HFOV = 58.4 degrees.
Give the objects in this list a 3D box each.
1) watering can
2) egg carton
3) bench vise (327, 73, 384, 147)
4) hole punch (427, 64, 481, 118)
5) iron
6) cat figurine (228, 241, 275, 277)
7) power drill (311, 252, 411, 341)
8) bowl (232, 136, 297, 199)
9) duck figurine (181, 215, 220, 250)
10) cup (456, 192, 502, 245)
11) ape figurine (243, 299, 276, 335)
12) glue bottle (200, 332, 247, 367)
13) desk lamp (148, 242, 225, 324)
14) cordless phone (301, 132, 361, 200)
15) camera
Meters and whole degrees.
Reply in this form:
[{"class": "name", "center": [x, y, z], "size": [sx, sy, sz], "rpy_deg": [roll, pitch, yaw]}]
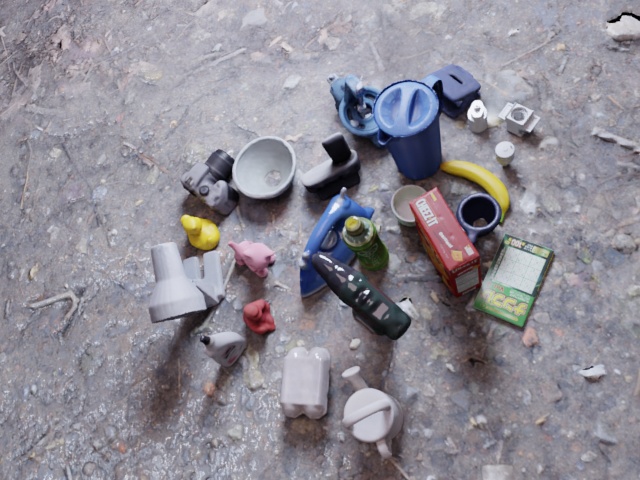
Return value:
[{"class": "watering can", "center": [0.092, 0.334, 1.111], "size": [0.101, 0.194, 0.172], "rpy_deg": [-46, 65, -3]}, {"class": "egg carton", "center": [-0.030, 0.305, 1.227], "size": [0.107, 0.069, 0.150], "rpy_deg": [-2, 71, 16]}, {"class": "bench vise", "center": [0.071, -0.325, 1.337], "size": [0.206, 0.220, 0.121], "rpy_deg": [31, 82, 24]}, {"class": "hole punch", "center": [0.314, -0.364, 1.349], "size": [0.101, 0.091, 0.108], "rpy_deg": [-43, 65, -1]}, {"class": "iron", "center": [0.012, 0.005, 1.281], "size": [0.118, 0.142, 0.258], "rpy_deg": [28, 81, 24]}, {"class": "cat figurine", "center": [-0.159, 0.034, 1.335], "size": [0.127, 0.118, 0.067], "rpy_deg": [25, 80, 23]}, {"class": "power drill", "center": [0.092, 0.125, 1.177], "size": [0.229, 0.209, 0.076], "rpy_deg": [37, 85, 25]}, {"class": "bowl", "center": [-0.128, -0.169, 1.422], "size": [0.167, 0.075, 0.167], "rpy_deg": [-5, 70, 15]}, {"class": "duck figurine", "center": [-0.302, -0.025, 1.417], "size": [0.104, 0.086, 0.077], "rpy_deg": [38, 85, 25]}, {"class": "cup", "center": [0.337, -0.031, 1.221], "size": [0.091, 0.095, 0.118], "rpy_deg": [12, 75, 21]}, {"class": "ape figurine", "center": [-0.145, 0.170, 1.297], "size": [0.076, 0.092, 0.078], "rpy_deg": [14, 76, 21]}, {"class": "glue bottle", "center": [-0.221, 0.232, 1.253], "size": [0.037, 0.173, 0.078], "rpy_deg": [30, 82, 24]}, {"class": "desk lamp", "center": [-0.310, 0.101, 1.304], "size": [0.117, 0.214, 0.203], "rpy_deg": [-17, 67, 11]}, {"class": "cordless phone", "center": [0.013, -0.182, 1.323], "size": [0.147, 0.185, 0.094], "rpy_deg": [-31, 65, 5]}, {"class": "camera", "center": [-0.266, -0.158, 1.445], "size": [0.142, 0.101, 0.137], "rpy_deg": [34, 83, 24]}]
